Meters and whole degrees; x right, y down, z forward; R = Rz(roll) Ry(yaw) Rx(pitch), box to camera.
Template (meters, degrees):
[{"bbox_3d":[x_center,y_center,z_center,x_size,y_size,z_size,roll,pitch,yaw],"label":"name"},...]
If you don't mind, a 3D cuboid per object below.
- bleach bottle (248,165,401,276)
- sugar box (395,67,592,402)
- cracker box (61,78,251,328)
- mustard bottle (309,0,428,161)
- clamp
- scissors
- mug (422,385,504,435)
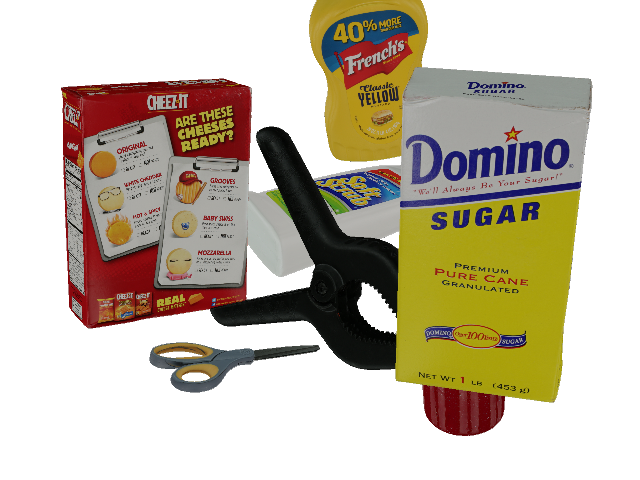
[{"bbox_3d":[0.043,-0.041,1.168,0.250,0.068,0.103,-20,43,-23],"label":"bleach bottle"},{"bbox_3d":[0.089,0.000,0.569,0.093,0.176,0.048,6,32,13],"label":"sugar box"},{"bbox_3d":[-0.152,-0.038,0.992,0.163,0.214,0.072,-8,19,-30],"label":"cracker box"},{"bbox_3d":[0.041,-0.159,0.873,0.096,0.191,0.058,-9,36,3],"label":"mustard bottle"},{"bbox_3d":[0.009,0.020,0.758,0.210,0.165,0.036,24,24,34],"label":"clamp"},{"bbox_3d":[-0.088,0.140,1.191,0.201,0.016,0.096,3,25,-15],"label":"scissors"},{"bbox_3d":[0.147,0.134,1.075,0.093,0.081,0.117,8,35,22],"label":"mug"}]
